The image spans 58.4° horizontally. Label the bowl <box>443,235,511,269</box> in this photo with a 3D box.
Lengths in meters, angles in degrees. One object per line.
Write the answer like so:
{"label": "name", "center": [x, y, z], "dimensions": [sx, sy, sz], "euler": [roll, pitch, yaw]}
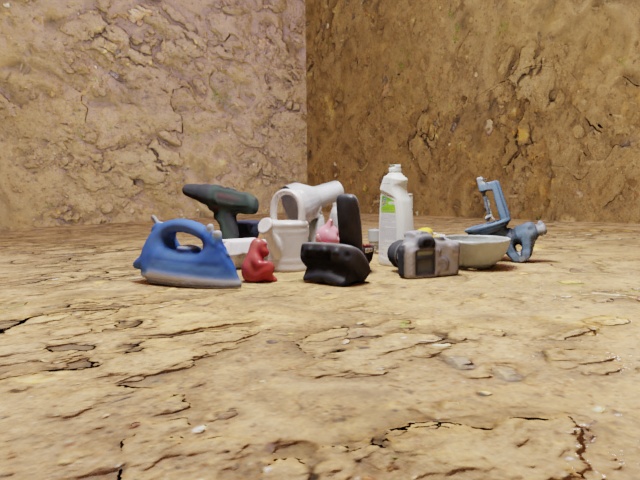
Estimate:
{"label": "bowl", "center": [0.372, 0.030, 1.379], "dimensions": [0.167, 0.075, 0.167], "euler": [0, 6, 0]}

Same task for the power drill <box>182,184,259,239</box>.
{"label": "power drill", "center": [-0.292, -0.060, 1.671], "dimensions": [0.229, 0.208, 0.076], "euler": [0, 6, 9]}

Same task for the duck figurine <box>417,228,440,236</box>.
{"label": "duck figurine", "center": [0.277, 0.010, 1.535], "dimensions": [0.104, 0.086, 0.077], "euler": [-1, 6, -3]}

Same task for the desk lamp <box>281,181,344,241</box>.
{"label": "desk lamp", "center": [-0.005, -0.061, 1.630], "dimensions": [0.204, 0.213, 0.117], "euler": [-4, 7, -28]}

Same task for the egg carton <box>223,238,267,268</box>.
{"label": "egg carton", "center": [-0.190, 0.033, 1.426], "dimensions": [0.151, 0.069, 0.107], "euler": [-4, 7, -33]}

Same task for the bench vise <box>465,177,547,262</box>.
{"label": "bench vise", "center": [0.475, -0.055, 1.497], "dimensions": [0.207, 0.220, 0.121], "euler": [0, 6, 4]}

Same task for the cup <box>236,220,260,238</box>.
{"label": "cup", "center": [-0.222, -0.012, 1.750], "dimensions": [0.092, 0.095, 0.117], "euler": [-2, 6, -16]}

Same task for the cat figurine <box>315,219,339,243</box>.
{"label": "cat figurine", "center": [0.013, 0.005, 1.444], "dimensions": [0.067, 0.118, 0.128], "euler": [2, 6, 21]}

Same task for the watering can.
{"label": "watering can", "center": [-0.079, -0.024, 1.363], "dimensions": [0.100, 0.194, 0.173], "euler": [1, 6, 10]}

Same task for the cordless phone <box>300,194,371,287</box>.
{"label": "cordless phone", "center": [0.030, -0.004, 1.192], "dimensions": [0.147, 0.185, 0.094], "euler": [3, 7, 32]}

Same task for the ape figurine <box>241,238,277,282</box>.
{"label": "ape figurine", "center": [-0.130, 0.042, 1.218], "dimensions": [0.076, 0.092, 0.077], "euler": [-1, 6, -8]}

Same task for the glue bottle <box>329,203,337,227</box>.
{"label": "glue bottle", "center": [0.054, -0.062, 1.833], "dimensions": [0.037, 0.173, 0.077], "euler": [-5, 7, -37]}

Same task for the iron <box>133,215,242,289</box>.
{"label": "iron", "center": [-0.267, 0.021, 1.195], "dimensions": [0.257, 0.141, 0.119], "euler": [3, 7, 30]}

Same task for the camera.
{"label": "camera", "center": [0.224, 0.026, 1.298], "dimensions": [0.143, 0.101, 0.136], "euler": [-3, 6, -22]}
